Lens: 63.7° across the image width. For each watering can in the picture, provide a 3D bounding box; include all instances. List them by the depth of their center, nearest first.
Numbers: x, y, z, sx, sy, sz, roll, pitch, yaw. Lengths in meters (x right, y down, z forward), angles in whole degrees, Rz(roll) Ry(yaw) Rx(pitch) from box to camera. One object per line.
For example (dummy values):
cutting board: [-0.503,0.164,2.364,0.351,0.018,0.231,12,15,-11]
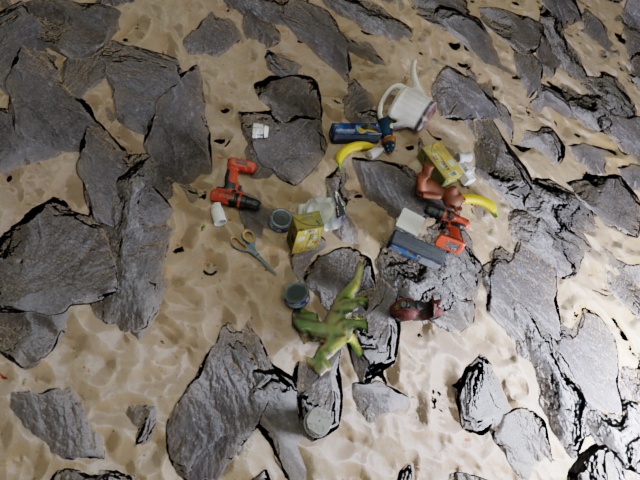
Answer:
watering can: [0.389,-0.594,2.163,0.225,0.103,0.351,32,78,8]

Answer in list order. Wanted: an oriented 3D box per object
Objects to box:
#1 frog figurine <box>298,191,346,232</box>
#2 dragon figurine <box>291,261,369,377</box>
frog figurine: [0.006,-0.092,1.838,0.158,0.121,0.139,-18,71,19]
dragon figurine: [0.030,0.242,1.646,0.243,0.119,0.420,2,52,-1]
